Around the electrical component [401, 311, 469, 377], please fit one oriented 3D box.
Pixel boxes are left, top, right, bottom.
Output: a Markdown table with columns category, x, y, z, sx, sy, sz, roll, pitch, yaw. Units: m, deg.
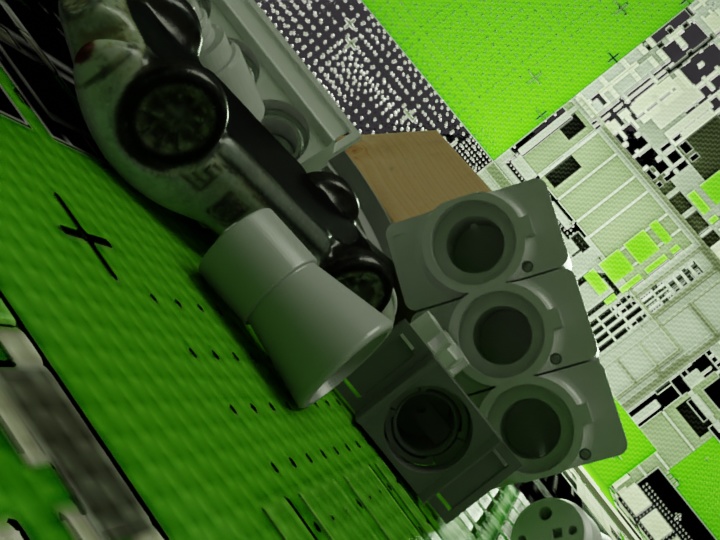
| category | x | y | z | sx | sy | sz | roll | pitch | yaw |
| --- | --- | --- | --- | --- | --- | --- | --- | --- | --- |
| electrical component | 0.026 | 0.048 | 0.540 | 0.040 | 0.046 | 0.040 | 51 | 5 | -6 |

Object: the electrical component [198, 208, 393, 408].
| category | x | y | z | sx | sy | sz | roll | pitch | yaw |
| --- | --- | --- | --- | --- | --- | --- | --- | --- | --- |
| electrical component | -0.026 | 0.011 | 0.382 | 0.065 | 0.044 | 0.044 | 47 | 4 | 10 |

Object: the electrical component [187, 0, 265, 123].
| category | x | y | z | sx | sy | sz | roll | pitch | yaw |
| --- | --- | --- | --- | --- | --- | --- | --- | --- | --- |
| electrical component | -0.070 | -0.088 | 0.463 | 0.040 | 0.040 | 0.078 | 57 | -8 | 50 |

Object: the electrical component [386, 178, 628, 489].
| category | x | y | z | sx | sy | sz | roll | pitch | yaw |
| --- | --- | --- | --- | --- | --- | --- | --- | --- | --- |
| electrical component | 0.079 | 0.036 | 0.581 | 0.062 | 0.089 | 0.150 | 28 | 46 | -75 |

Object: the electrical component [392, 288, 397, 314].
| category | x | y | z | sx | sy | sz | roll | pitch | yaw |
| --- | --- | --- | --- | --- | --- | --- | --- | --- | --- |
| electrical component | -0.007 | 0.011 | 0.547 | 0.040 | 0.040 | 0.046 | 49 | 1 | -29 |

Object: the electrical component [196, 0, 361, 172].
| category | x | y | z | sx | sy | sz | roll | pitch | yaw |
| --- | --- | --- | --- | --- | --- | --- | --- | --- | --- |
| electrical component | -0.069 | -0.086 | 0.536 | 0.121 | 0.079 | 0.063 | 52 | -17 | 12 |

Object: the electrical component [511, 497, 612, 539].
| category | x | y | z | sx | sy | sz | roll | pitch | yaw |
| --- | --- | --- | --- | --- | --- | --- | --- | --- | --- |
| electrical component | 0.109 | 0.149 | 0.567 | 0.055 | 0.045 | 0.045 | 46 | 7 | -43 |

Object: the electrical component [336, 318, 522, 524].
| category | x | y | z | sx | sy | sz | roll | pitch | yaw |
| --- | --- | --- | --- | --- | --- | --- | --- | --- | --- |
| electrical component | 0.028 | 0.064 | 0.470 | 0.081 | 0.042 | 0.064 | 52 | 1 | -5 |
